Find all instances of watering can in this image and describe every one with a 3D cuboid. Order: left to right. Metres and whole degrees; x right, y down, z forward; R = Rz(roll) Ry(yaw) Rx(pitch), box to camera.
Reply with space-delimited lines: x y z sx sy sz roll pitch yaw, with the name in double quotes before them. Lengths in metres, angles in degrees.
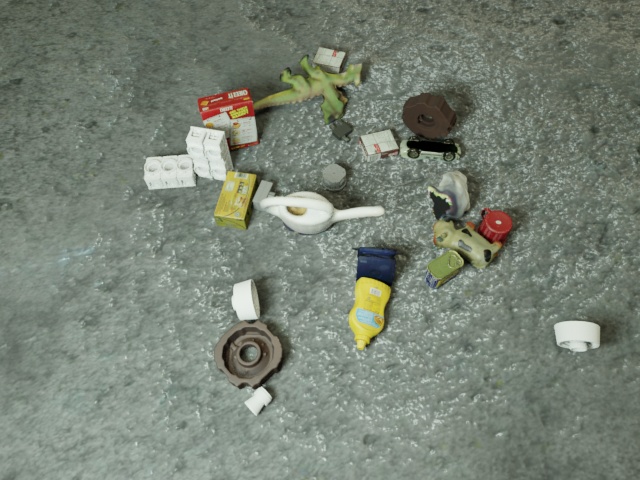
"watering can" 0.004 -0.074 1.479 0.348 0.222 0.105 6 79 3

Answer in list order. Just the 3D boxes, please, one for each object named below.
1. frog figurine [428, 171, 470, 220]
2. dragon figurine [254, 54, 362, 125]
"frog figurine" 0.417 -0.147 1.579 0.161 0.122 0.137 -35 98 -28
"dragon figurine" -0.019 -0.507 1.812 0.413 0.120 0.245 -41 74 -12
